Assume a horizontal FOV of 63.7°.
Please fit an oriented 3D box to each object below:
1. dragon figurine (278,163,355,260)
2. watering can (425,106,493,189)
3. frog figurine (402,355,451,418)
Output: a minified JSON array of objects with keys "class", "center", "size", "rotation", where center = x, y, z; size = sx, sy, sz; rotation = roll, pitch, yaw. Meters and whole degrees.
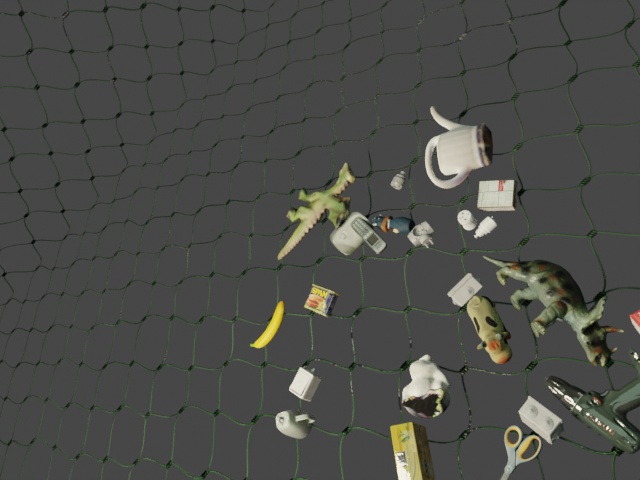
[{"class":"dragon figurine","center":[0.006,-0.092,1.834],"size":[0.243,0.121,0.415],"rotation":[6,67,55]},{"class":"watering can","center":[0.455,-0.330,1.706],"size":[0.223,0.102,0.355],"rotation":[-10,59,29]},{"class":"frog figurine","center":[0.290,0.405,1.423],"size":[0.136,0.122,0.162],"rotation":[-41,12,21]}]
